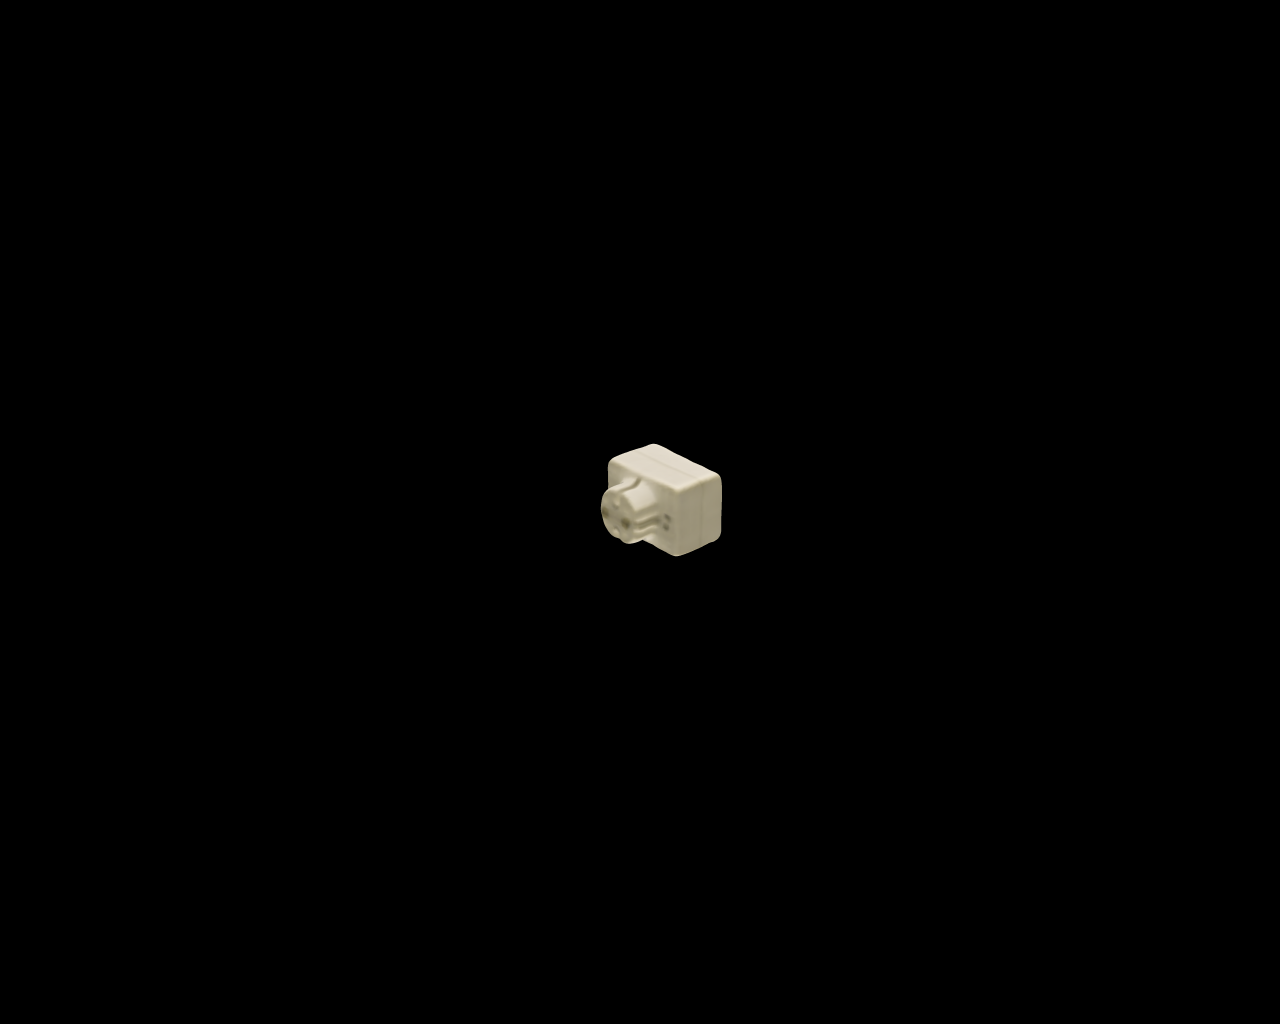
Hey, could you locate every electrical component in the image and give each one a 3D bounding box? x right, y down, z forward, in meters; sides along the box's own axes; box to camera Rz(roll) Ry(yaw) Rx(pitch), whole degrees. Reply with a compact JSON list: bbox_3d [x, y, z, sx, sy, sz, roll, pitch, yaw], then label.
[{"bbox_3d":[0.001,-0.003,0.650,0.077,0.047,0.066,-21,33,-36],"label":"electrical component"}]
